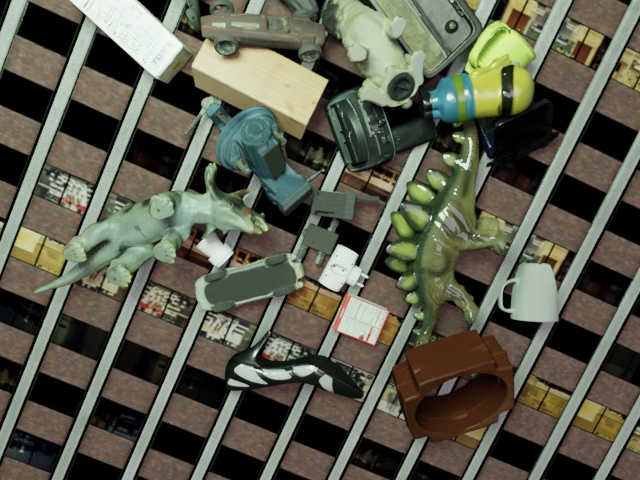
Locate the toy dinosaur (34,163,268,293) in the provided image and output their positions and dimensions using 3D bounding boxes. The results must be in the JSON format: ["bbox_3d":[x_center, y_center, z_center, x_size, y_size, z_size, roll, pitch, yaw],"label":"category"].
[{"bbox_3d":[-0.296,-0.020,0.927,0.405,0.192,0.131,-16,107,17],"label":"toy dinosaur"}]

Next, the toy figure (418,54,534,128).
[{"bbox_3d":[0.256,-0.233,0.882,0.180,0.082,0.089,-12,78,6],"label":"toy figure"}]

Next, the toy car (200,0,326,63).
[{"bbox_3d":[-0.086,-0.336,0.858,0.202,0.053,0.089,0,69,-19],"label":"toy car"}]

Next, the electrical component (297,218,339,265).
[{"bbox_3d":[-0.002,-0.003,0.995,0.063,0.021,0.094,24,97,-4],"label":"electrical component"}]

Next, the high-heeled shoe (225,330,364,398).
[{"bbox_3d":[-0.053,0.272,1.005,0.249,0.086,0.145,33,98,-1],"label":"high-heeled shoe"}]

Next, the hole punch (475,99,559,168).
[{"bbox_3d":[0.340,-0.206,0.953,0.142,0.092,0.115,-26,139,-1],"label":"hole punch"}]

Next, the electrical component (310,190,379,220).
[{"bbox_3d":[0.043,-0.062,0.964,0.119,0.075,0.047,7,97,-6],"label":"electrical component"}]

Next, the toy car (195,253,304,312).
[{"bbox_3d":[-0.128,0.078,0.987,0.202,0.056,0.073,-15,92,-1],"label":"toy car"}]

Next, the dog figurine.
[{"bbox_3d":[0.085,-0.318,0.904,0.121,0.191,0.172,-23,130,-2],"label":"dog figurine"}]

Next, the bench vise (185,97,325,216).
[{"bbox_3d":[-0.116,-0.157,0.914,0.129,0.223,0.241,-47,67,0],"label":"bench vise"}]

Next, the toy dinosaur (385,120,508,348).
[{"bbox_3d":[0.227,-0.017,0.962,0.199,0.105,0.471,16,94,-1],"label":"toy dinosaur"}]

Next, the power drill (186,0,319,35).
[{"bbox_3d":[-0.139,-0.431,0.904,0.207,0.086,0.232,-29,98,6],"label":"power drill"}]

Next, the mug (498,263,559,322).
[{"bbox_3d":[0.387,0.095,0.998,0.110,0.081,0.107,4,86,3],"label":"mug"}]

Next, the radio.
[{"bbox_3d":[0.163,-0.398,0.920,0.131,0.073,0.229,-38,97,3],"label":"radio"}]

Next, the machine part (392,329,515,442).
[{"bbox_3d":[0.240,0.264,0.969,0.201,0.087,0.200,-19,129,0],"label":"machine part"}]

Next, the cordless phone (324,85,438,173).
[{"bbox_3d":[0.114,-0.211,0.953,0.184,0.089,0.146,-21,97,-10],"label":"cordless phone"}]
